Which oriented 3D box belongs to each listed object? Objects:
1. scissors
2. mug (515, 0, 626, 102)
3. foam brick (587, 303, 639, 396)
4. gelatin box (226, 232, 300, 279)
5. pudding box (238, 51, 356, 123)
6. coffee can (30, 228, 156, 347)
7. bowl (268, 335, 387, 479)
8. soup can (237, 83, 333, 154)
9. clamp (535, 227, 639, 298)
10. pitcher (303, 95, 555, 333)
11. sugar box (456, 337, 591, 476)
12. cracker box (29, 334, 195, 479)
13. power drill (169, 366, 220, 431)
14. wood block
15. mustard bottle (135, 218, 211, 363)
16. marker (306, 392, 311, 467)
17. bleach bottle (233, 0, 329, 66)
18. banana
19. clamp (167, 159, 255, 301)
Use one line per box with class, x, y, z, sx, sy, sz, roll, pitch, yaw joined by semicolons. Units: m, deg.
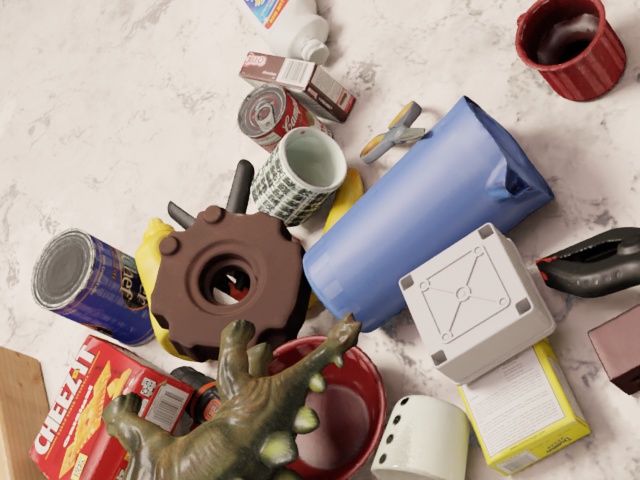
scissors;0.095;-0.123;1.121;0.096;0.016;0.202;-51;10;-17
mug;0.246;-0.196;1.071;0.117;0.081;0.093;35;91;42
foam brick;0.283;0.090;0.923;0.078;0.052;0.051;-34;52;20
gelatin box;-0.075;0.016;1.238;0.089;0.030;0.073;20;82;41
pudding box;-0.028;-0.181;1.261;0.114;0.089;0.039;20;83;40
coffee can;-0.259;0.059;1.279;0.103;0.140;0.103;-16;59;29
bowl;-0.001;0.179;1.065;0.162;0.055;0.162;-11;61;21
soup can;-0.039;-0.128;1.234;0.069;0.102;0.068;-16;59;30
clamp;0.291;0.009;0.943;0.210;0.036;0.164;-9;24;49
pitcher;0.102;-0.023;1.074;0.243;0.149;0.145;-41;66;17
sugar box;0.172;0.119;0.995;0.093;0.048;0.176;-33;49;19
cracker box;-0.240;0.206;1.195;0.214;0.072;0.164;11;74;61
power drill;-0.145;0.243;1.159;0.185;0.057;0.187;27;86;48
wood block;-0.394;0.242;1.323;0.091;0.090;0.206;-37;51;17
mustard bottle;-0.171;0.048;1.249;0.058;0.096;0.192;-37;51;18
marker;-0.010;0.197;1.107;0.020;0.020;0.121;-18;59;29
bleach bottle;-0.051;-0.310;1.362;0.103;0.068;0.251;-42;52;11
banana;0.002;0.012;1.178;0.070;0.037;0.198;31;88;41
clamp;-0.120;-0.002;1.232;0.120;0.039;0.171;-24;57;27
